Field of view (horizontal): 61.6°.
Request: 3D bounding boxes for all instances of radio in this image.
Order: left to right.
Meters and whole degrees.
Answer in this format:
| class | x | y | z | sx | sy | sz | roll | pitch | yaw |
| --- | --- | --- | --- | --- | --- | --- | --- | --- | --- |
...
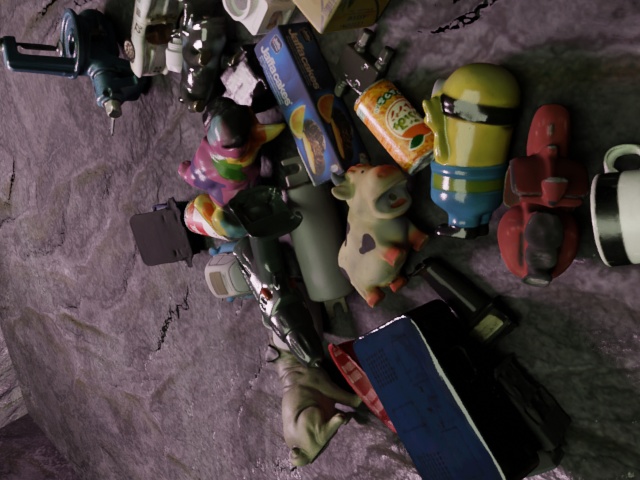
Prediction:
| class | x | y | z | sx | sy | sz | roll | pitch | yaw |
| --- | --- | --- | --- | --- | --- | --- | --- | --- | --- |
| radio | 0.145 | 0.193 | 0.648 | 0.229 | 0.073 | 0.131 | 60 | 139 | 16 |

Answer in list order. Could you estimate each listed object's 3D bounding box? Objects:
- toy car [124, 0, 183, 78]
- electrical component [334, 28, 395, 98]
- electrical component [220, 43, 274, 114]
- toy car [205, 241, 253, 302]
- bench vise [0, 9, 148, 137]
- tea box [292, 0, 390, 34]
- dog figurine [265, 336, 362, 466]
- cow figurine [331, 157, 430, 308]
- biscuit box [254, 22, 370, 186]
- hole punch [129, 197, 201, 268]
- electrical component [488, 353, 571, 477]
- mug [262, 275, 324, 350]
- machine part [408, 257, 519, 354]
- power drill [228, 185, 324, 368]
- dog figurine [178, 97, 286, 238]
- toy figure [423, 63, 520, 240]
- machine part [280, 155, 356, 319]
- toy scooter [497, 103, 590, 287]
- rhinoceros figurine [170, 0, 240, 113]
| class | x | y | z | sx | sy | sz | roll | pitch | yaw |
| --- | --- | --- | --- | --- | --- | --- | --- | --- | --- |
| toy car | -0.258 | -0.348 | 0.848 | 0.056 | 0.073 | 0.201 | 50 | 137 | 19 |
| electrical component | 0.051 | -0.203 | 0.652 | 0.063 | 0.021 | 0.094 | 48 | 136 | 15 |
| electrical component | -0.105 | -0.219 | 0.781 | 0.075 | 0.048 | 0.119 | 56 | 139 | 8 |
| toy car | -0.140 | 0.059 | 0.923 | 0.162 | 0.103 | 0.109 | -4 | 108 | 48 |
| bench vise | -0.439 | -0.310 | 0.941 | 0.129 | 0.240 | 0.223 | -20 | 80 | 52 |
| tea box | -0.004 | -0.314 | 0.592 | 0.170 | 0.098 | 0.068 | 54 | 138 | 12 |
| dog figurine | -0.043 | 0.250 | 0.880 | 0.191 | 0.172 | 0.121 | 37 | 122 | 16 |
| cow figurine | 0.068 | -0.017 | 0.677 | 0.127 | 0.085 | 0.194 | 42 | 147 | 23 |
| biscuit box | -0.011 | -0.176 | 0.698 | 0.059 | 0.063 | 0.202 | -22 | 94 | 47 |
| hole punch | -0.295 | -0.017 | 1.064 | 0.116 | 0.092 | 0.142 | -8 | 104 | 16 |
| electrical component | 0.234 | 0.222 | 0.665 | 0.134 | 0.058 | 0.115 | 51 | 139 | 13 |
| mug | -0.046 | 0.111 | 0.874 | 0.110 | 0.081 | 0.107 | 9 | 105 | 34 |
| machine part | 0.174 | 0.074 | 0.665 | 0.139 | 0.039 | 0.084 | 42 | 143 | 19 |
| power drill | -0.058 | 0.040 | 0.745 | 0.232 | 0.086 | 0.207 | 51 | 160 | 40 |
| dog figurine | -0.115 | -0.100 | 0.774 | 0.219 | 0.108 | 0.191 | -12 | 107 | 61 |
| toy figure | 0.160 | -0.090 | 0.560 | 0.089 | 0.082 | 0.180 | 3 | 106 | 24 |
| machine part | -0.002 | -0.002 | 0.770 | 0.079 | 0.079 | 0.243 | -5 | 106 | 46 |
| toy scooter | 0.208 | -0.028 | 0.498 | 0.075 | 0.135 | 0.183 | 4 | 114 | 16 |
| rhinoceros figurine | -0.174 | -0.284 | 0.806 | 0.112 | 0.073 | 0.190 | 45 | 139 | 34 |
